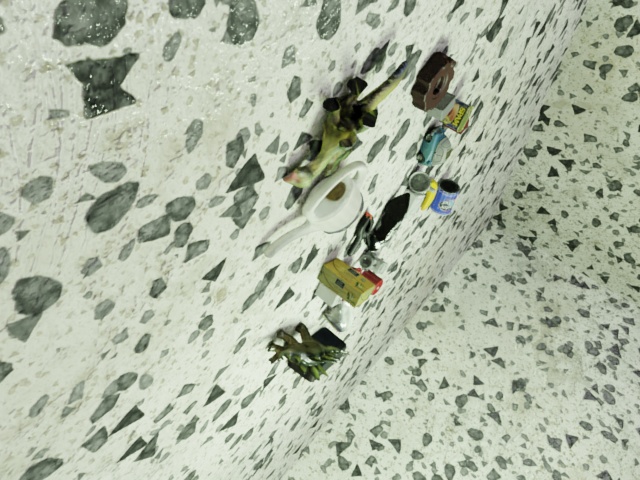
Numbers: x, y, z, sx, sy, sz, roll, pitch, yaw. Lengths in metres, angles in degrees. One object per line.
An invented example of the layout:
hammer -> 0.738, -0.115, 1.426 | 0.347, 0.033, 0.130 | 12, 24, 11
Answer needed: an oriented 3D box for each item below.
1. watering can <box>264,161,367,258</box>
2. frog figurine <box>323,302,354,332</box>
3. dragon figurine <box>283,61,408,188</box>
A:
watering can -> 0.004, -0.069, 1.372 | 0.347, 0.105, 0.222 | -46, 158, 2
frog figurine -> 0.099, 0.279, 2.022 | 0.160, 0.125, 0.135 | -41, 137, -5
dragon figurine -> 0.067, -0.265, 1.270 | 0.416, 0.123, 0.238 | -42, 172, -27
